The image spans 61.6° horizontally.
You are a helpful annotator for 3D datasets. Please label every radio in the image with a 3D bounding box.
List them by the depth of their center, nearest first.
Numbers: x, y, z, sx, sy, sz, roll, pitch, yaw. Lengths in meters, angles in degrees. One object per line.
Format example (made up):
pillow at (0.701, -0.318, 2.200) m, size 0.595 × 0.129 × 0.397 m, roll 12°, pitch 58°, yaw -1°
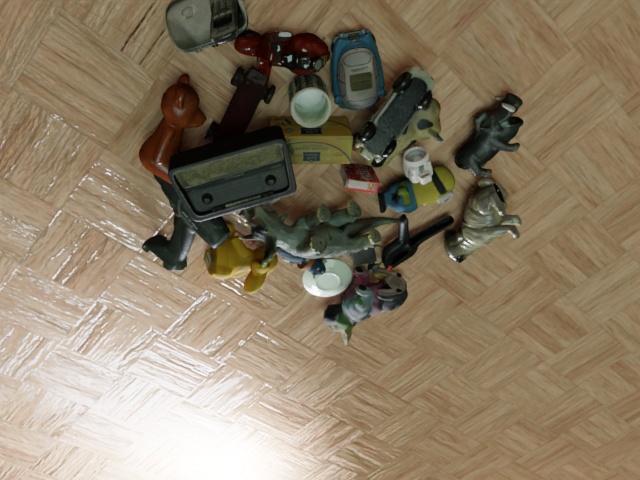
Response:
radio at (-0.167, -0.127, 1.050) m, size 0.230 × 0.073 × 0.130 m, roll -16°, pitch 127°, yaw 0°

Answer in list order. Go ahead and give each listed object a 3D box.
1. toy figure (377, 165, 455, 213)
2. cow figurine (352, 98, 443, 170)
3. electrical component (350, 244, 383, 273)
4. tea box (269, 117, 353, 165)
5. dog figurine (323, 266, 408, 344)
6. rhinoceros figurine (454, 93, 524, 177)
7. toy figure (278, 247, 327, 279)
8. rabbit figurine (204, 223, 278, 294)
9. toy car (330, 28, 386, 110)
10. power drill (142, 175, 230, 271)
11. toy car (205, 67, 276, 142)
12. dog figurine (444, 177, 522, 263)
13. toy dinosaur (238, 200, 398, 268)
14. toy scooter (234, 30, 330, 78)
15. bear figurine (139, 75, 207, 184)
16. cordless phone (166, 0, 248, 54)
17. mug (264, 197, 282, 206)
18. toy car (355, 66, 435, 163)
toy figure at (0.220, -0.112, 1.230) m, size 0.180 × 0.082 × 0.089 m, roll -12°, pitch 119°, yaw 8°
cow figurine at (0.173, -0.226, 1.139) m, size 0.195 × 0.085 × 0.127 m, roll -40°, pitch 115°, yaw 18°
electrical component at (0.116, 0.035, 1.348) m, size 0.078 × 0.045 × 0.102 m, roll -9°, pitch 127°, yaw -2°
tea box at (-0.022, -0.208, 1.123) m, size 0.170 × 0.098 × 0.068 m, roll -2°, pitch 127°, yaw -7°
dog figurine at (0.115, 0.180, 1.421) m, size 0.191 × 0.108 × 0.219 m, roll 8°, pitch 129°, yaw -15°
rhinoceros figurine at (0.373, -0.229, 1.171) m, size 0.112 × 0.073 × 0.190 m, roll 28°, pitch 121°, yaw -12°
toy figure at (-0.045, 0.038, 1.326) m, size 0.064 × 0.058 × 0.154 m, roll -36°, pitch 127°, yaw 25°
rabbit figurine at (-0.173, 0.044, 1.275) m, size 0.173 × 0.163 × 0.121 m, roll 7°, pitch 115°, yaw -33°
toy car at (0.077, -0.320, 1.049) m, size 0.109 × 0.103 × 0.161 m, roll -9°, pitch 129°, yaw -1°
power drill at (-0.322, -0.043, 1.206) m, size 0.232 × 0.086 × 0.207 m, roll 41°, pitch 118°, yaw 2°
toy car at (-0.162, -0.261, 1.095) m, size 0.089 × 0.053 × 0.202 m, roll 26°, pitch 124°, yaw -11°
dog figurine at (0.363, -0.046, 1.293) m, size 0.191 × 0.121 × 0.172 m, roll -24°, pitch 93°, yaw 32°
toy dinosaur at (0.001, -0.009, 1.236) m, size 0.404 × 0.131 × 0.192 m, roll 3°, pitch 166°, yaw -43°
toy scooter at (-0.067, -0.342, 0.996) m, size 0.184 × 0.135 × 0.075 m, roll 4°, pitch 124°, yaw -11°
bear figurine at (-0.277, -0.217, 1.079) m, size 0.132 × 0.120 × 0.195 m, roll 27°, pitch 114°, yaw -27°
cordless phone at (-0.197, -0.365, 0.935) m, size 0.147 × 0.184 × 0.088 m, roll -17°, pitch 131°, yaw 6°
mug at (-0.126, -0.133, 1.167) m, size 0.081 × 0.110 × 0.107 m, roll -34°, pitch 110°, yaw 25°
toy car at (0.147, -0.245, 1.058) m, size 0.073 × 0.056 × 0.201 m, roll 32°, pitch 103°, yaw -19°
